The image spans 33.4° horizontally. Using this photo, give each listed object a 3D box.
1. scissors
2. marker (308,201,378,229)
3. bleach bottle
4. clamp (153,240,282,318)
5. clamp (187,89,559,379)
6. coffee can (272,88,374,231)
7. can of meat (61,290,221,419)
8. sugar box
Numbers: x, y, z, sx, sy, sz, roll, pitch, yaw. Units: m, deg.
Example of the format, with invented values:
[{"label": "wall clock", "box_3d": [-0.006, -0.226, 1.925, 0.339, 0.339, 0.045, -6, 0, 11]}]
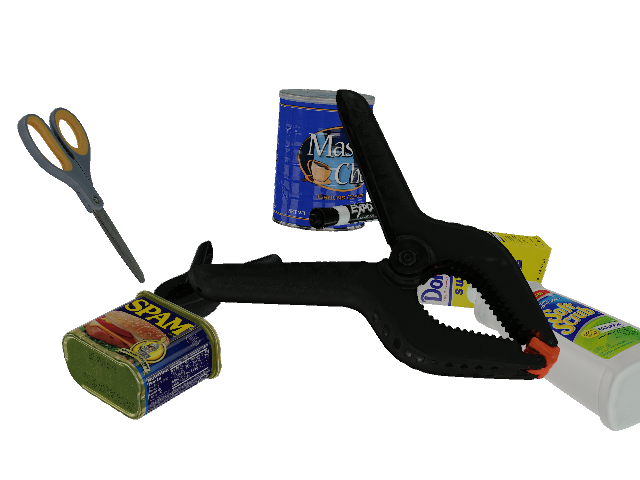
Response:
[{"label": "scissors", "box_3d": [-0.232, -0.056, 1.093, 0.016, 0.201, 0.096, -25, 27, 27]}, {"label": "marker", "box_3d": [0.031, -0.024, 0.954, 0.020, 0.020, 0.120, 0, 6, 39]}, {"label": "bleach bottle", "box_3d": [0.227, 0.093, 1.046, 0.102, 0.068, 0.251, -16, 26, -28]}, {"label": "clamp", "box_3d": [-0.124, 0.051, 1.216, 0.120, 0.039, 0.171, 0, 30, 29]}, {"label": "clamp", "box_3d": [0.039, 0.022, 0.625, 0.210, 0.164, 0.036, 40, -19, 15]}, {"label": "coffee can", "box_3d": [0.002, -0.089, 1.153, 0.103, 0.140, 0.103, 4, 12, -1]}, {"label": "can of meat", "box_3d": [-0.146, 0.092, 0.865, 0.102, 0.057, 0.083, 22, 35, 36]}, {"label": "sugar box", "box_3d": [0.185, 0.035, 1.301, 0.176, 0.093, 0.048, 5, 21, -19]}]
